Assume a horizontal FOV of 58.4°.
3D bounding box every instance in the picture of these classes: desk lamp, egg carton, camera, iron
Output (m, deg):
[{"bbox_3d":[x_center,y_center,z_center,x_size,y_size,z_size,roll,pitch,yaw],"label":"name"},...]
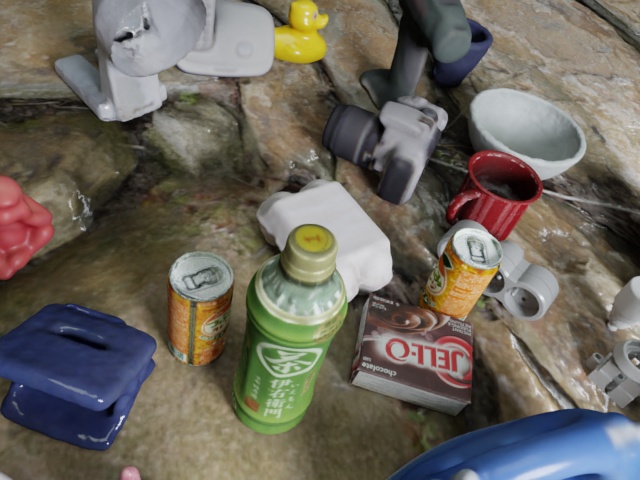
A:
[{"bbox_3d":[-0.234,-0.246,0.669,0.118,0.213,0.202,-32,63,-35],"label":"desk lamp"},{"bbox_3d":[0.006,0.002,0.610,0.107,0.069,0.150,-22,58,-30],"label":"egg carton"},{"bbox_3d":[0.083,-0.139,0.735,0.136,0.101,0.143,24,47,7],"label":"camera"},{"bbox_3d":[0.139,0.187,0.432,0.259,0.141,0.118,-7,51,-20],"label":"iron"}]

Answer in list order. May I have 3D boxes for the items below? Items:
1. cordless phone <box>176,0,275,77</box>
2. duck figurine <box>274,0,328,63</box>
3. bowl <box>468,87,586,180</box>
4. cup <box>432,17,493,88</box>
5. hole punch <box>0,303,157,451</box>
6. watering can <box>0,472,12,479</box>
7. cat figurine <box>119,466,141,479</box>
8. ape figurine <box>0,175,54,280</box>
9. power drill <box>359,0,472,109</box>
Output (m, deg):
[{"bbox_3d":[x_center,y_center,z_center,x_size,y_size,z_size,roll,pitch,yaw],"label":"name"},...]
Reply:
[{"bbox_3d":[-0.130,-0.318,0.780,0.148,0.185,0.094,-3,50,-17],"label":"cordless phone"},{"bbox_3d":[-0.035,-0.328,0.882,0.105,0.086,0.077,-3,50,-17],"label":"duck figurine"},{"bbox_3d":[0.276,-0.135,0.802,0.167,0.075,0.167,8,48,-8],"label":"bowl"},{"bbox_3d":[0.202,-0.297,0.912,0.117,0.095,0.092,17,47,0],"label":"cup"},{"bbox_3d":[-0.196,0.096,0.458,0.108,0.091,0.101,18,47,2],"label":"hole punch"},{"bbox_3d":[-0.214,0.179,0.308,0.100,0.194,0.173,37,50,18],"label":"watering can"},{"bbox_3d":[-0.118,0.209,0.360,0.067,0.118,0.127,-2,50,-16],"label":"cat figurine"},{"bbox_3d":[-0.293,-0.021,0.535,0.078,0.092,0.076,-12,53,-24],"label":"ape figurine"},{"bbox_3d":[0.124,-0.298,0.815,0.076,0.208,0.229,-10,52,-22],"label":"power drill"}]
